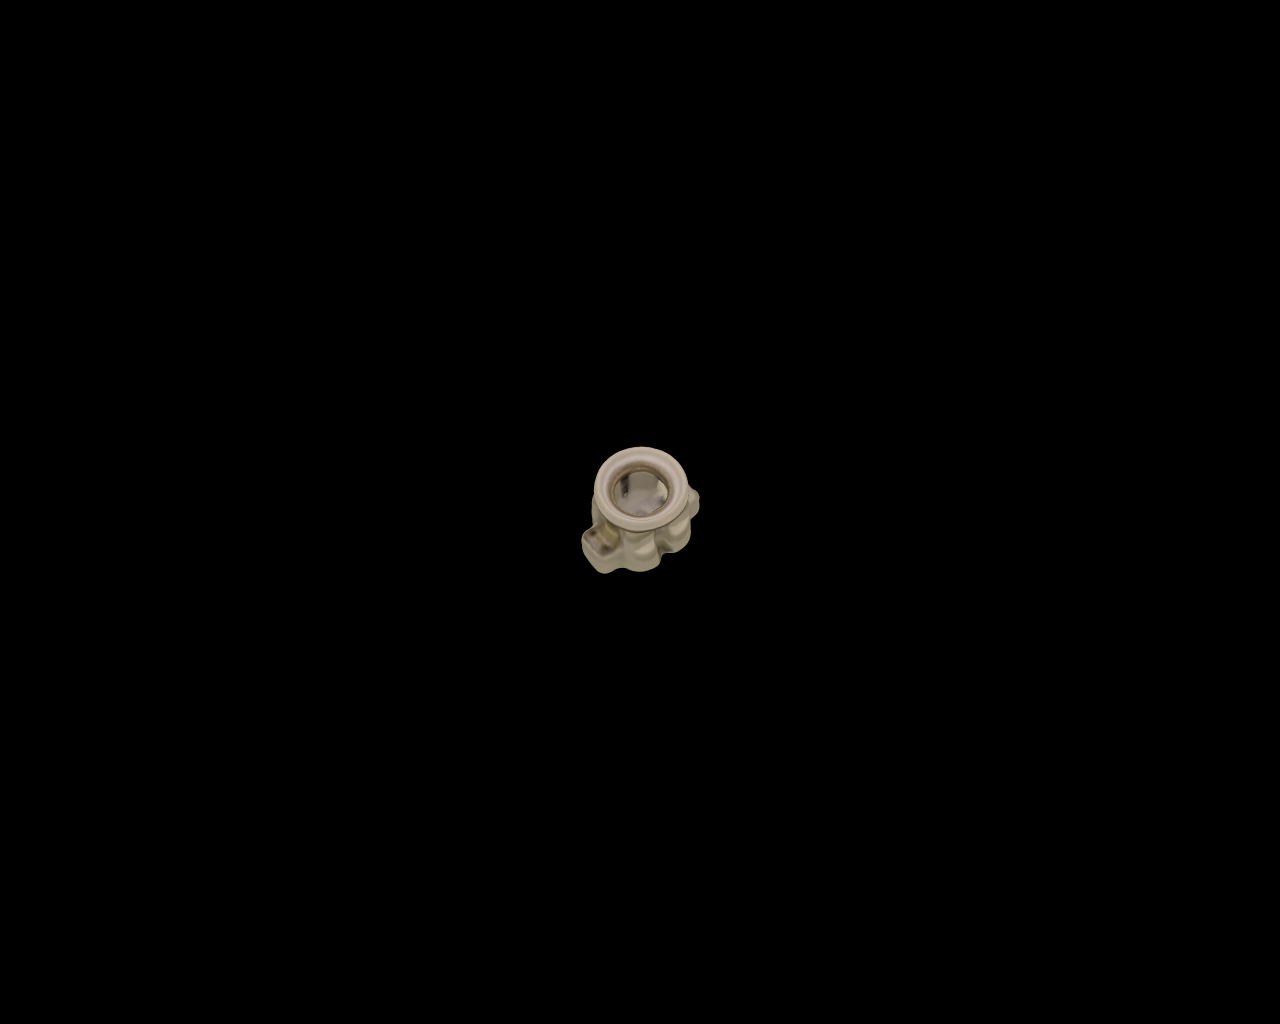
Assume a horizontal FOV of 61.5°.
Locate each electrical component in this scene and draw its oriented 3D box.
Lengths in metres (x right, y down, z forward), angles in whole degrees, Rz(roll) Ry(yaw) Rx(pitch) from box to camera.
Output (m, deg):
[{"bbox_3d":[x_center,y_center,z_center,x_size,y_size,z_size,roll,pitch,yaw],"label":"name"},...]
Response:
[{"bbox_3d":[0.001,-0.003,0.650,0.078,0.058,0.056,-32,-26,-18],"label":"electrical component"}]
